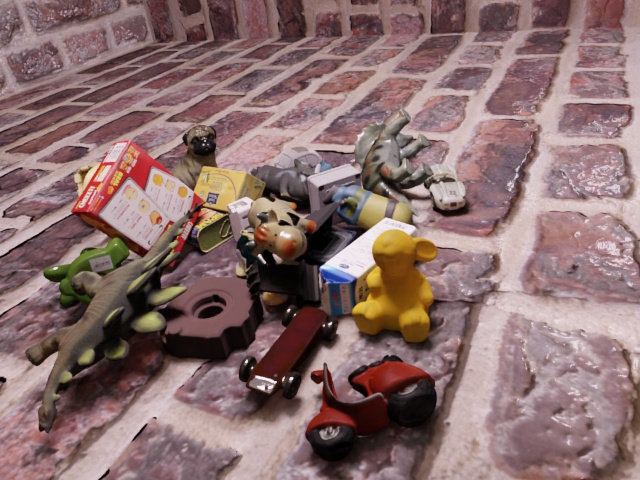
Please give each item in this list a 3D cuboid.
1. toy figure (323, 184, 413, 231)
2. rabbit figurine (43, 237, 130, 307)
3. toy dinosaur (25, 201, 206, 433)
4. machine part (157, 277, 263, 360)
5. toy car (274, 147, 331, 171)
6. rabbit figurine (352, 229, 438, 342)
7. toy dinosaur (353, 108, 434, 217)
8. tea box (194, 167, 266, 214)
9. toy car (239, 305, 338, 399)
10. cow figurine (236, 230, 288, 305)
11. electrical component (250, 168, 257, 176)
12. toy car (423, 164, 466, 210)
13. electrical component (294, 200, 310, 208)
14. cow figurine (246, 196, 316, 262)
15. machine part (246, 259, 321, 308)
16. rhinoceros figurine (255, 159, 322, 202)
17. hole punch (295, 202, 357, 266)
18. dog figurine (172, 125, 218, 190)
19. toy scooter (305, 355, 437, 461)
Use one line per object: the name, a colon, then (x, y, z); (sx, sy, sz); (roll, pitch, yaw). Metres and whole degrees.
toy figure: (0.099, -0.060, 1.086); (0.180, 0.089, 0.082); (31, 45, 13)
rabbit figurine: (-0.435, 0.070, 1.040); (0.159, 0.121, 0.170); (-26, 17, -15)
toy dinosaur: (-0.319, 0.095, 0.885); (0.199, 0.105, 0.471); (-15, 38, 25)
machine part: (-0.185, 0.127, 0.912); (0.179, 0.055, 0.179); (-5, 31, 3)
toy car: (-0.048, -0.179, 1.339); (0.162, 0.102, 0.109); (-24, 36, -22)
rabbit figurine: (0.130, 0.053, 0.851); (0.122, 0.173, 0.162); (9, 39, 33)
toy dinosaur: (0.156, -0.164, 1.253); (0.192, 0.131, 0.405); (-36, 27, 38)
tea box: (-0.213, -0.107, 1.229); (0.170, 0.068, 0.098); (11, 80, 42)
toy car: (-0.045, 0.169, 0.815); (0.089, 0.053, 0.202); (17, 34, 17)
cow figurine: (-0.104, 0.046, 0.987); (0.068, 0.098, 0.168); (-15, 31, -24)
electrical component: (-0.160, -0.150, 1.350); (0.045, 0.078, 0.102); (29, 36, -12)
toy car: (0.280, -0.125, 1.218); (0.074, 0.056, 0.202); (-6, 32, 4)
electrical component: (-0.020, -0.101, 1.280); (0.094, 0.021, 0.063); (-10, 31, -1)
cow figurine: (-0.078, -0.023, 0.945); (0.127, 0.085, 0.195); (14, 17, -28)
machine part: (-0.058, 0.072, 0.919); (0.139, 0.084, 0.039); (11, -16, -29)
rhinoceros figurine: (-0.064, -0.133, 1.240); (0.191, 0.073, 0.112); (7, 67, 26)
hole punch: (-0.002, -0.003, 1.068); (0.116, 0.092, 0.142); (-17, 27, 49)
dog figurine: (-0.328, -0.189, 1.333); (0.172, 0.190, 0.121); (-12, 31, -4)
toy scooter: (0.055, 0.204, 0.718); (0.184, 0.075, 0.135); (-21, 32, -13)
